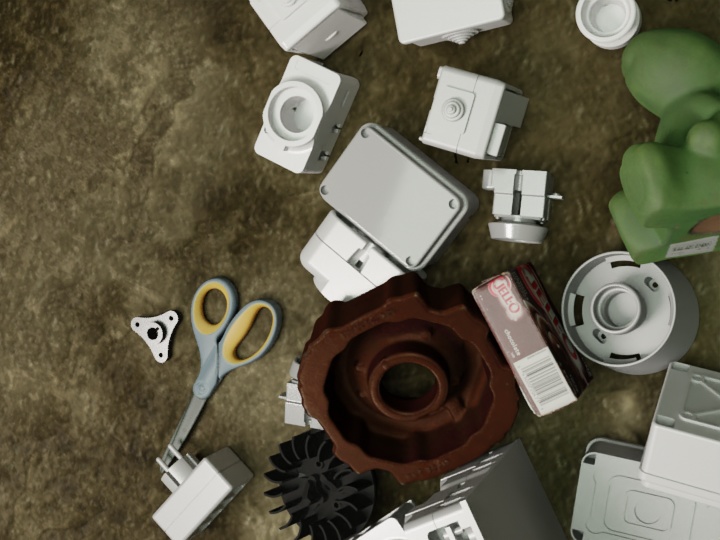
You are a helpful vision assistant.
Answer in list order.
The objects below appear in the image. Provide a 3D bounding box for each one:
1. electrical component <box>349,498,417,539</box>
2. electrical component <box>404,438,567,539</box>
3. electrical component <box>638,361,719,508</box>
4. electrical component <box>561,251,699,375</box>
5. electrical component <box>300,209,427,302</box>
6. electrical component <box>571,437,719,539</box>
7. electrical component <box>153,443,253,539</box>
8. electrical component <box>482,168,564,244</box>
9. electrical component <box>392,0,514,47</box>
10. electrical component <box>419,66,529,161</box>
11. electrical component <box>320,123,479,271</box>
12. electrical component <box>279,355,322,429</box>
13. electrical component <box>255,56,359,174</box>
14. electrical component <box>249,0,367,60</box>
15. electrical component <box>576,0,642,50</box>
[{"bbox_3d":[0.048,0.308,0.920,0.105,0.060,0.186,-37,82,19],"label":"electrical component"},{"bbox_3d":[0.100,0.209,0.825,0.060,0.186,0.105,-26,85,20],"label":"electrical component"},{"bbox_3d":[0.271,0.124,0.794,0.109,0.109,0.056,14,116,18],"label":"electrical component"},{"bbox_3d":[0.211,0.033,0.849,0.099,0.064,0.099,-3,83,29],"label":"electrical component"},{"bbox_3d":[0.000,0.000,0.914,0.095,0.054,0.059,40,106,12],"label":"electrical component"},{"bbox_3d":[0.229,0.182,0.846,0.113,0.057,0.078,10,98,19],"label":"electrical component"},{"bbox_3d":[-0.157,0.194,0.991,0.075,0.047,0.083,45,107,11],"label":"electrical component"},{"bbox_3d":[0.130,-0.051,0.868,0.066,0.048,0.055,6,89,19],"label":"electrical component"},{"bbox_3d":[0.073,-0.233,0.871,0.100,0.048,0.099,-10,91,20],"label":"electrical component"},{"bbox_3d":[0.091,-0.121,0.848,0.061,0.096,0.061,19,100,16],"label":"electrical component"},{"bbox_3d":[0.032,-0.061,0.896,0.113,0.057,0.078,40,106,12],"label":"electrical component"},{"bbox_3d":[-0.038,0.105,0.942,0.066,0.048,0.055,7,104,19],"label":"electrical component"},{"bbox_3d":[-0.047,-0.132,0.919,0.050,0.056,0.089,28,103,16],"label":"electrical component"},{"bbox_3d":[-0.041,-0.215,0.888,0.062,0.096,0.061,-37,86,19],"label":"electrical component"},{"bbox_3d":[0.192,-0.194,0.828,0.045,0.055,0.045,2,95,19],"label":"electrical component"}]
